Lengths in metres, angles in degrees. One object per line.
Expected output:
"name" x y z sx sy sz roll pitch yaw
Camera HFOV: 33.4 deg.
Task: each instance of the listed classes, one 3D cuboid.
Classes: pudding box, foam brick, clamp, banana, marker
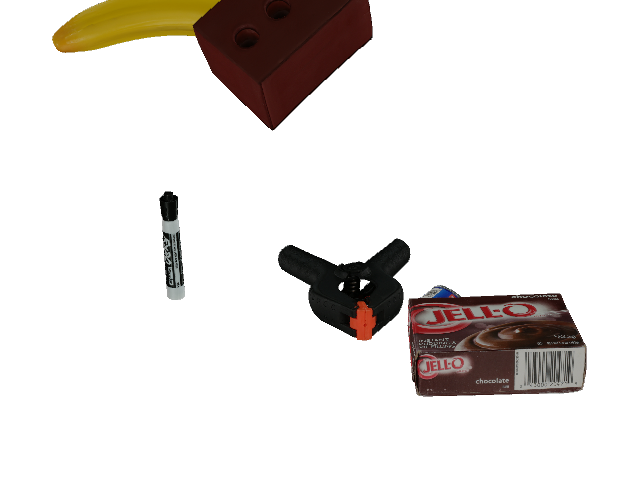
"pudding box" 0.118 0.070 0.734 0.113 0.039 0.090 0 21 2
"foam brick" -0.018 -0.109 0.557 0.053 0.078 0.051 43 -9 18
"clamp" 0.018 0.037 0.918 0.120 0.039 0.171 -6 18 6
"banana" -0.122 -0.180 0.895 0.198 0.069 0.037 6 -34 -1
"marker" -0.153 0.005 1.098 0.020 0.121 0.020 0 29 0

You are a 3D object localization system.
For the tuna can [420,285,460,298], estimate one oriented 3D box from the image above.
"tuna can" 0.149 0.098 1.264 0.033 0.086 0.086 -35 15 -23
